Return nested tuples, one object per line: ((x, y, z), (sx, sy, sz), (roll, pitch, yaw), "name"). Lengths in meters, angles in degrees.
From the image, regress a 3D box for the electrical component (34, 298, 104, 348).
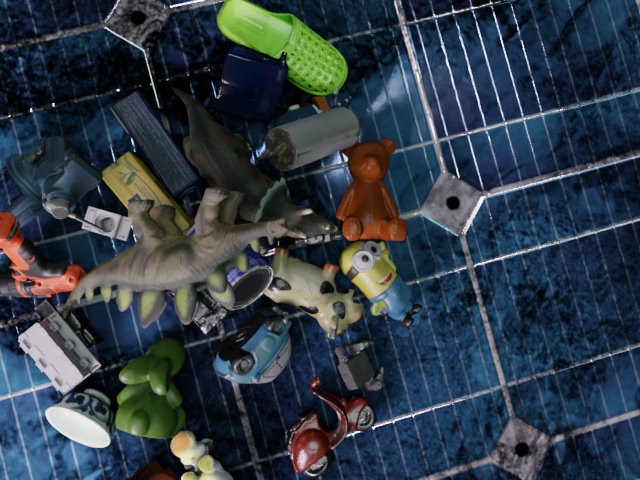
((-0.460, 0.160, 0.966), (0.075, 0.048, 0.119), (-42, 91, -6), "electrical component")

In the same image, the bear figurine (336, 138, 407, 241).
((0.095, -0.097, 0.989), (0.120, 0.132, 0.195), (4, 93, -6), "bear figurine")

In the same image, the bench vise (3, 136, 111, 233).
((-0.485, -0.071, 0.917), (0.240, 0.128, 0.224), (-37, 57, 5), "bench vise")

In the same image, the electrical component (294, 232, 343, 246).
((-0.002, -0.003, 1.005), (0.094, 0.063, 0.021), (-7, 88, -6), "electrical component")

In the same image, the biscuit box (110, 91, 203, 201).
((-0.298, -0.170, 0.991), (0.063, 0.059, 0.202), (-34, 90, -6), "biscuit box")

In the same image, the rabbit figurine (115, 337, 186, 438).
((-0.295, 0.248, 0.938), (0.121, 0.159, 0.170), (11, 71, 5), "rabbit figurine")

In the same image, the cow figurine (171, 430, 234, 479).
((-0.200, 0.415, 0.962), (0.068, 0.098, 0.167), (-34, 71, 0), "cow figurine")

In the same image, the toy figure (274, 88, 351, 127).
((-0.013, -0.238, 1.020), (0.154, 0.064, 0.058), (-30, 52, -10), "toy figure")

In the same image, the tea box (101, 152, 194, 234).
((-0.304, -0.067, 0.967), (0.068, 0.098, 0.169), (-38, 92, -5), "tea box")

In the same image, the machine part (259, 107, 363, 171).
((-0.011, -0.178, 0.938), (0.243, 0.079, 0.079), (-30, 90, -39), "machine part")

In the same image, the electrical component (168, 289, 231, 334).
((-0.214, 0.102, 0.947), (0.115, 0.134, 0.058), (45, 86, -1), "electrical component")

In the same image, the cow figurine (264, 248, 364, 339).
((-0.011, 0.103, 0.990), (0.195, 0.085, 0.127), (20, 80, -6), "cow figurine")

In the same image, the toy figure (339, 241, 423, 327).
((0.108, 0.082, 1.002), (0.089, 0.082, 0.180), (-32, 102, 36), "toy figure")

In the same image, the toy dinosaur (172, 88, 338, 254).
((-0.153, -0.124, 0.935), (0.131, 0.192, 0.405), (-43, 92, -7), "toy dinosaur")

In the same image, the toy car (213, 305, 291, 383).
((-0.108, 0.201, 0.975), (0.161, 0.109, 0.102), (-45, 114, -17), "toy car")

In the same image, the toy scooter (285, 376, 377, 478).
((0.001, 0.332, 0.983), (0.184, 0.075, 0.135), (-41, 92, -9), "toy scooter")

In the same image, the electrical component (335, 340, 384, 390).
((0.077, 0.234, 0.999), (0.078, 0.045, 0.102), (-14, 81, -50), "electrical component")

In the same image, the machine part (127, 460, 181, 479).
((-0.264, 0.487, 0.889), (0.087, 0.201, 0.201), (-36, 91, -3), "machine part")

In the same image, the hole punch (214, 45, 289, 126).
((-0.125, -0.280, 0.974), (0.116, 0.092, 0.142), (20, 117, 0), "hole punch")

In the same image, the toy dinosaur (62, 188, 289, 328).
((-0.244, 0.035, 0.838), (0.472, 0.105, 0.198), (-10, 81, 28), "toy dinosaur")
